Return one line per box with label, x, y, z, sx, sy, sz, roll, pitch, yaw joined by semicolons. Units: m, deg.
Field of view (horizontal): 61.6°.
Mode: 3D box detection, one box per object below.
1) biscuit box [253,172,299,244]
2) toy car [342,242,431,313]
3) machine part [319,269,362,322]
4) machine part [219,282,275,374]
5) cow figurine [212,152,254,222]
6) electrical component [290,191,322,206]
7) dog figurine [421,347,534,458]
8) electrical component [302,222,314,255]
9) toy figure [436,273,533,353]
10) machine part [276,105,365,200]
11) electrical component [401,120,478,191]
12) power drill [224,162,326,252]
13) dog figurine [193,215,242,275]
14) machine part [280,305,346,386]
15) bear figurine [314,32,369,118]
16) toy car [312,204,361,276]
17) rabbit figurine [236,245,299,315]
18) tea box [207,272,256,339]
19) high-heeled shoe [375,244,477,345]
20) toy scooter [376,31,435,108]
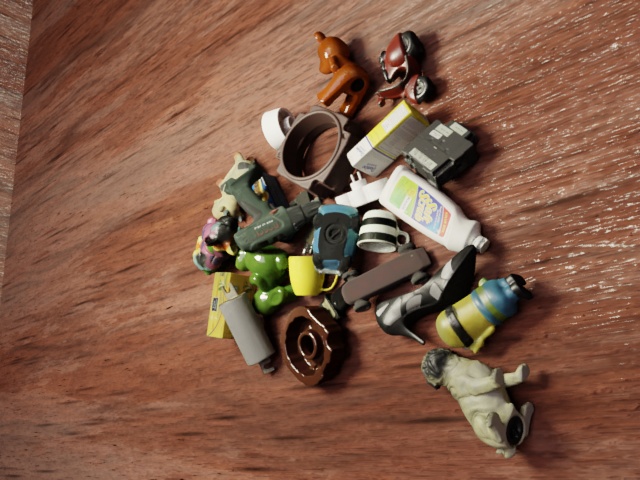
biscuit box;-0.124;-0.087;1.413;0.059;0.062;0.203;-44;54;26
toy car;0.140;0.080;1.141;0.202;0.053;0.089;-28;61;12
machine part;0.051;0.128;1.228;0.139;0.039;0.084;-54;43;18
machine part;-0.182;0.220;1.331;0.079;0.079;0.243;-25;92;34
cow figurine;-0.236;-0.135;1.511;0.195;0.085;0.127;-53;45;16
electrical component;-0.037;-0.095;1.368;0.094;0.021;0.063;-32;59;31
dog figurine;0.270;0.287;0.974;0.191;0.121;0.172;-8;70;53
electrical component;-0.002;-0.005;1.305;0.078;0.045;0.102;16;86;67
toy figure;0.294;0.128;0.985;0.180;0.089;0.082;-47;9;27
machine part;-0.002;-0.217;1.316;0.201;0.087;0.201;33;97;40
electrical component;0.254;-0.182;1.102;0.134;0.058;0.115;-39;54;-2
power drill;-0.127;-0.088;1.323;0.232;0.086;0.207;-34;75;-1
dog figurine;-0.269;0.020;1.412;0.191;0.108;0.219;-65;13;6
machine part;-0.017;0.238;1.225;0.179;0.056;0.179;0;90;47
bear figurine;0.036;-0.415;1.325;0.132;0.120;0.196;-52;50;22
toy car;0.043;0.004;1.221;0.109;0.103;0.161;3;82;16
rabbit figurine;-0.120;0.110;1.349;0.159;0.121;0.170;13;106;35
tea box;-0.231;0.174;1.415;0.068;0.098;0.169;-1;80;41
high-heeled shoe;0.207;0.094;1.077;0.145;0.086;0.248;39;105;45
toy scooter;0.179;-0.376;1.225;0.135;0.075;0.184;-24;69;35
